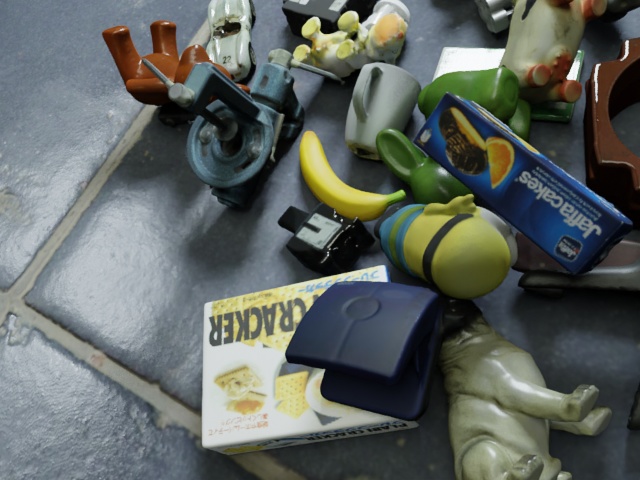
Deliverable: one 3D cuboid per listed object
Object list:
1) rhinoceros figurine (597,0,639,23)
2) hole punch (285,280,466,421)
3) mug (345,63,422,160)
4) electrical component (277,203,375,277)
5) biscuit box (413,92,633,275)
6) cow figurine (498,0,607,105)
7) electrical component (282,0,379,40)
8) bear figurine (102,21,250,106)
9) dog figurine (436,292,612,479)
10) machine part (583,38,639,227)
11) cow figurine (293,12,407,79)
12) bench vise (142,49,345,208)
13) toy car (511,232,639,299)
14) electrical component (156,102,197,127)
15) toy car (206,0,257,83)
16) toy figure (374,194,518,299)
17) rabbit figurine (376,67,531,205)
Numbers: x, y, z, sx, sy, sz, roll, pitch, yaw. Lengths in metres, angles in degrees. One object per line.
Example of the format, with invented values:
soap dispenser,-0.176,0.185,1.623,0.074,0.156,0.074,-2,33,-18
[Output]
rhinoceros figurine,0.346,-0.337,0.670,0.073,0.112,0.190,-14,52,9
hole punch,0.043,0.085,0.479,0.142,0.092,0.116,2,59,34
mug,0.072,-0.162,0.679,0.081,0.109,0.107,17,82,25
electrical component,-0.001,-0.002,0.645,0.119,0.047,0.075,21,68,49
biscuit box,0.182,-0.056,0.498,0.203,0.059,0.062,47,118,28
cow figurine,0.260,-0.256,0.633,0.127,0.085,0.194,-161,84,-68
electrical component,0.009,-0.369,0.834,0.134,0.058,0.115,30,74,30
bear figurine,-0.201,-0.244,0.762,0.196,0.131,0.120,14,32,42
dog figurine,0.138,0.153,0.502,0.172,0.121,0.191,-47,45,-13
machine part,0.385,-0.112,0.552,0.202,0.087,0.201,2,64,18
cow figurine,0.054,-0.254,0.727,0.168,0.098,0.068,11,84,39
bench vise,-0.099,-0.156,0.664,0.129,0.240,0.223,33,93,21
toy car,0.297,0.026,0.528,0.202,0.053,0.089,8,87,24
electrical component,-0.229,-0.209,0.853,0.094,0.021,0.063,3,65,20
toy car,-0.144,-0.333,0.868,0.074,0.056,0.202,-12,61,13
toy figure,0.118,0.008,0.544,0.089,0.082,0.180,-61,28,-8
rabbit figurine,0.145,-0.100,0.615,0.159,0.121,0.170,14,84,28
